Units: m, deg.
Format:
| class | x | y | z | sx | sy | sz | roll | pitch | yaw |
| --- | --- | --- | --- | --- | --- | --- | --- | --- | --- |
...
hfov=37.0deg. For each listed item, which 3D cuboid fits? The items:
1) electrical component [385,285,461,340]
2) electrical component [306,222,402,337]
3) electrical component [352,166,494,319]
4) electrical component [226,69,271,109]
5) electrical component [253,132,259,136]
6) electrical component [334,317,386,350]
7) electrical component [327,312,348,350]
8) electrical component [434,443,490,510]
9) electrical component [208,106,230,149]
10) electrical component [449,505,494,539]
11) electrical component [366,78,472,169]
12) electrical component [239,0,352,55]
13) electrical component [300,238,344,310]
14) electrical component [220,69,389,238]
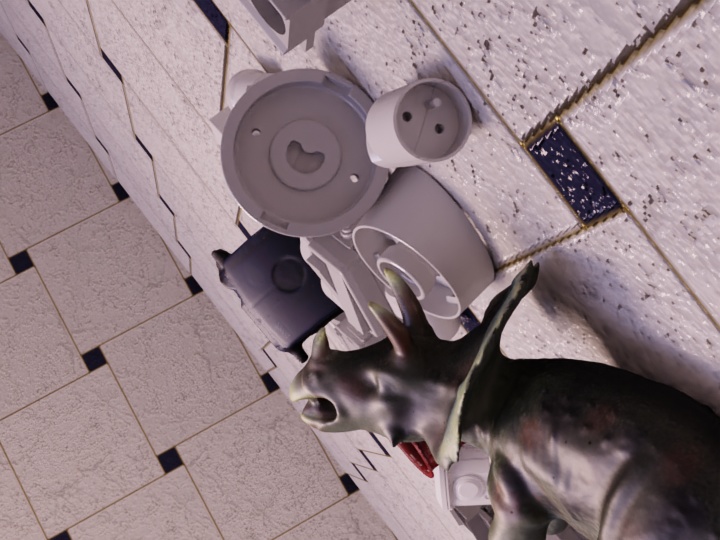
| class | x | y | z | sx | sy | sz | roll | pitch | yaw |
| --- | --- | --- | --- | --- | --- | --- | --- | --- | --- |
| electrical component | 0.048 | 0.026 | 0.821 | 0.045 | 0.045 | 0.055 | 38 | 161 | 51 |
| electrical component | 0.000 | 0.000 | 0.890 | 0.062 | 0.061 | 0.096 | 38 | 162 | 51 |
| electrical component | 0.045 | -0.017 | 0.717 | 0.099 | 0.064 | 0.099 | 35 | 161 | 14 |
| electrical component | -0.079 | -0.137 | 0.845 | 0.040 | 0.040 | 0.046 | 58 | 163 | -23 |
| electrical component | -0.040 | -0.079 | 0.838 | 0.074 | 0.052 | 0.138 | 30 | 177 | -22 |
| electrical component | 0.026 | 0.069 | 0.998 | 0.062 | 0.061 | 0.096 | 38 | 162 | 52 |
| electrical component | -0.016 | 0.043 | 1.127 | 0.077 | 0.043 | 0.079 | 49 | 168 | 16 |
| electrical component | 0.096 | 0.183 | 1.006 | 0.080 | 0.051 | 0.080 | -4 | -90 | -84 |
| electrical component | -0.085 | -0.099 | 0.958 | 0.099 | 0.048 | 0.099 | 47 | 168 | 24 |
| electrical component | 0.128 | 0.240 | 1.101 | 0.042 | 0.064 | 0.081 | 58 | 168 | -31 |
| electrical component | 0.026 | -0.079 | 0.592 | 0.043 | 0.043 | 0.081 | 55 | 168 | -11 |
| electrical component | -0.050 | -0.180 | 0.541 | 0.121 | 0.063 | 0.078 | 51 | 169 | 6 |
| electrical component | -0.029 | -0.025 | 0.948 | 0.074 | 0.052 | 0.138 | 38 | 162 | 50 |
| electrical component | -0.037 | -0.073 | 0.710 | 0.108 | 0.108 | 0.060 | 53 | 175 | -1 |
